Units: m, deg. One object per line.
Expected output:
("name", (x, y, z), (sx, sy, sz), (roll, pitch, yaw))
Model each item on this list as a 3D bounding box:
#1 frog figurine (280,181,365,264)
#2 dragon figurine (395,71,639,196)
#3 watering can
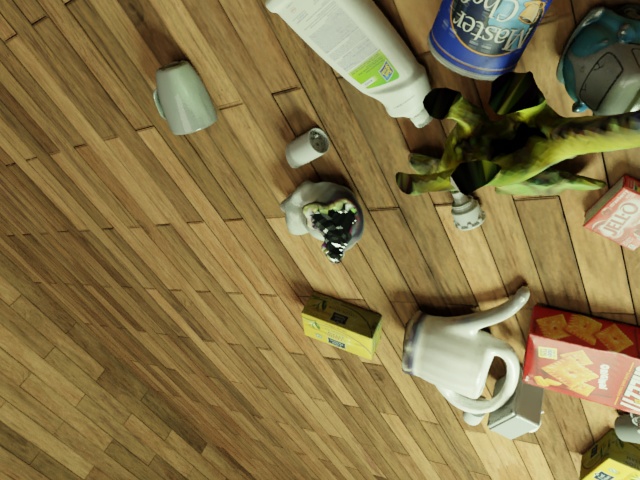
("frog figurine", (0.003, -0.046, 0.909), (0.136, 0.123, 0.161), (40, 180, -24))
("dragon figurine", (0.250, -0.097, 0.602), (0.242, 0.122, 0.411), (7, 180, -42))
("watering can", (0.268, 0.195, 0.978), (0.225, 0.106, 0.340), (16, 127, 23))
